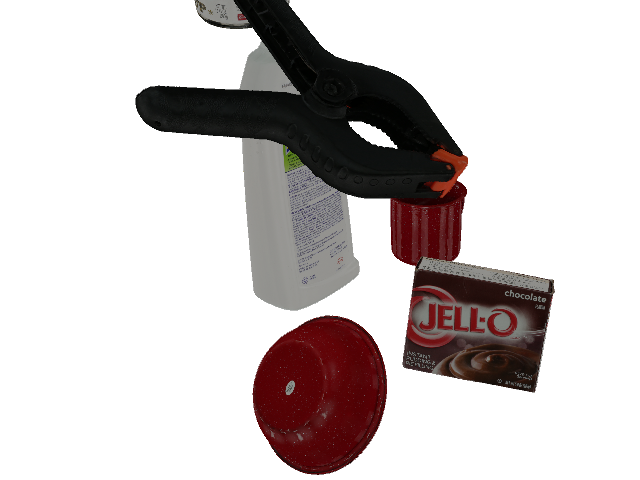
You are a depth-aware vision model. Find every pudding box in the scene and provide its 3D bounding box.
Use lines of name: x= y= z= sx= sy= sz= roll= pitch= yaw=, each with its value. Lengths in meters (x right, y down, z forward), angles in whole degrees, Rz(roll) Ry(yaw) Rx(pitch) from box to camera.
pudding box: x=0.128 y=0.068 z=0.873 sx=0.113 sy=0.090 sz=0.039 roll=9 pitch=23 yaw=10

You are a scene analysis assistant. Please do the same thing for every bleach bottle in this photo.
bleach bottle: x=-0.020 y=-0.070 z=0.911 sx=0.068 sy=0.251 sz=0.102 roll=20 pitch=35 yaw=37

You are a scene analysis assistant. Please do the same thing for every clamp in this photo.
clamp: x=-0.008 y=-0.067 z=0.562 sx=0.171 sy=0.120 sz=0.039 roll=34 pitch=-27 yaw=7

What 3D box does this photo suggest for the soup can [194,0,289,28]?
soup can: x=-0.056 y=-0.202 z=0.712 sx=0.068 sy=0.102 sz=0.068 roll=-2 pitch=41 yaw=2

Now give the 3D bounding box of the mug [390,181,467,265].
mug: x=0.130 y=-0.026 z=1.251 sx=0.093 sy=0.081 sz=0.117 roll=18 pitch=33 yaw=35

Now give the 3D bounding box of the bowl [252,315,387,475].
bowl: x=-0.015 y=0.149 z=1.060 sx=0.162 sy=0.162 sz=0.055 roll=0 pitch=-15 yaw=40
